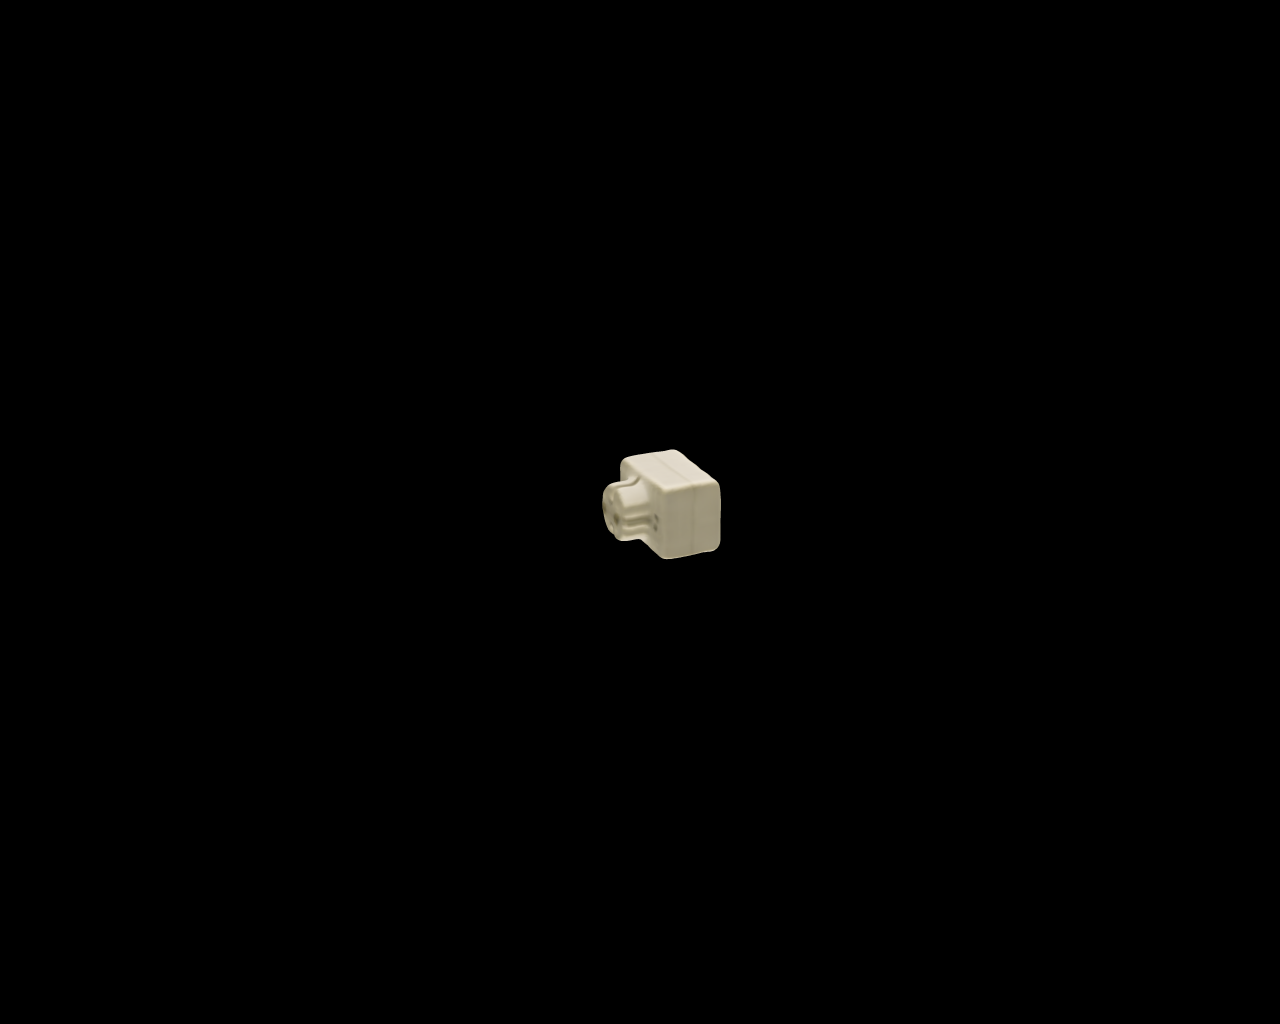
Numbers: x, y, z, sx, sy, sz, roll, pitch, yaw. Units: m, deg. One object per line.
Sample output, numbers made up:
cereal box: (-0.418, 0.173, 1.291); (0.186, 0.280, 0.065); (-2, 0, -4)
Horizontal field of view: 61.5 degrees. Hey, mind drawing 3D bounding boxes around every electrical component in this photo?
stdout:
electrical component: (0.001, -0.003, 0.650); (0.077, 0.047, 0.066); (-10, 24, -22)
